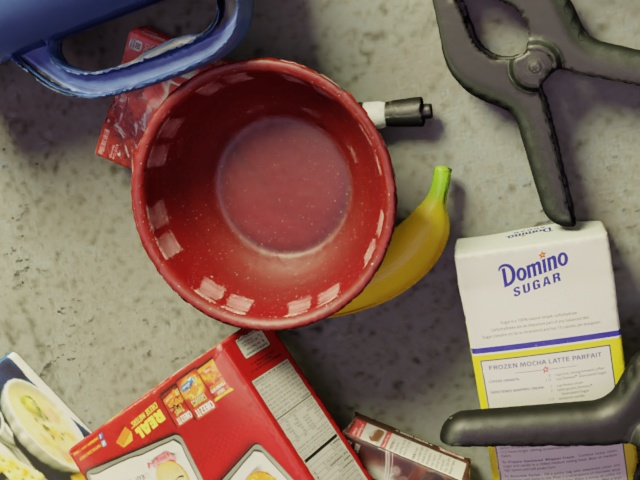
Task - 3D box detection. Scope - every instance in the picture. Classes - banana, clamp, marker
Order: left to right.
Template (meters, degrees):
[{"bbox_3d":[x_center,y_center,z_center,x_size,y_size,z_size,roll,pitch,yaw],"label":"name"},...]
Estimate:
[{"bbox_3d":[0.004,0.017,0.691,0.198,0.037,0.069,-20,79,16],"label":"banana"},{"bbox_3d":[0.010,-0.076,0.667,0.121,0.020,0.020,-3,106,15],"label":"marker"},{"bbox_3d":[0.125,-0.092,0.624,0.171,0.039,0.120,37,105,7],"label":"clamp"},{"bbox_3d":[0.187,0.110,0.629,0.164,0.036,0.210,41,107,-7],"label":"clamp"}]

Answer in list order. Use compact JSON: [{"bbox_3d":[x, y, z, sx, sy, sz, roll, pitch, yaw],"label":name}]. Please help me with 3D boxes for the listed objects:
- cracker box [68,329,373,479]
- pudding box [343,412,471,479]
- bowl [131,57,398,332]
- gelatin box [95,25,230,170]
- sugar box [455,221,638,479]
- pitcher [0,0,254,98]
[{"bbox_3d":[-0.045,0.183,0.704,0.164,0.072,0.214,-37,85,30],"label":"cracker box"},{"bbox_3d":[0.044,0.186,0.728,0.090,0.039,0.113,21,110,8],"label":"pudding box"},{"bbox_3d":[-0.029,-0.029,0.645,0.162,0.055,0.162,3,101,13],"label":"bowl"},{"bbox_3d":[-0.096,-0.083,0.684,0.073,0.030,0.089,23,111,6],"label":"gelatin box"},{"bbox_3d":[0.143,0.080,0.669,0.093,0.048,0.176,-8,102,11],"label":"sugar box"},{"bbox_3d":[-0.158,-0.168,0.623,0.243,0.149,0.145,-19,141,22],"label":"pitcher"}]
